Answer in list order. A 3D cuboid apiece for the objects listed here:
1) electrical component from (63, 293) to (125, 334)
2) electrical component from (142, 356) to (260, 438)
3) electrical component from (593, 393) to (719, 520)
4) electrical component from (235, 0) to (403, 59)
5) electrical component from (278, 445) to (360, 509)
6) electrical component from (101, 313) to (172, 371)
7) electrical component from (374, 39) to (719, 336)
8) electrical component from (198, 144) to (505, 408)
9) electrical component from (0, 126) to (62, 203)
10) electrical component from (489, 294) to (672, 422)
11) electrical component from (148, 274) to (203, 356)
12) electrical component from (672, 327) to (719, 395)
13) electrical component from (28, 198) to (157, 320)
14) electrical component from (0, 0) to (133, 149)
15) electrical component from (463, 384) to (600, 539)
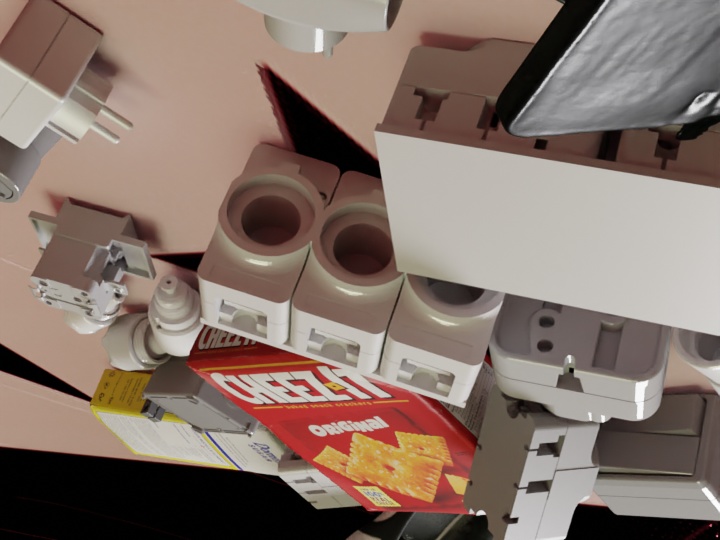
[{"bbox_3d":[-0.191,0.025,0.785,0.035,0.035,0.061,37,144,-26],"label":"electrical component"},{"bbox_3d":[-0.115,0.085,0.817,0.062,0.061,0.096,39,154,-29],"label":"electrical component"},{"bbox_3d":[0.183,0.115,0.675,0.096,0.061,0.061,-7,141,39],"label":"electrical component"},{"bbox_3d":[-0.021,-0.116,0.436,0.077,0.044,0.079,17,150,6],"label":"electrical component"},{"bbox_3d":[-0.022,0.153,0.862,0.056,0.050,0.089,-8,148,17],"label":"electrical component"},{"bbox_3d":[-0.158,0.053,0.802,0.062,0.043,0.043,-5,142,34],"label":"electrical component"},{"bbox_3d":[0.109,-0.035,0.474,0.186,0.060,0.105,12,149,15],"label":"electrical component"},{"bbox_3d":[0.000,0.000,0.570,0.150,0.089,0.061,17,150,5],"label":"electrical component"},{"bbox_3d":[-0.191,-0.070,0.596,0.044,0.065,0.044,15,150,9],"label":"electrical component"},{"bbox_3d":[0.124,0.047,0.608,0.095,0.053,0.059,9,149,19],"label":"electrical component"},{"bbox_3d":[-0.127,0.028,0.744,0.040,0.040,0.078,15,150,9],"label":"electrical component"},{"bbox_3d":[0.200,0.047,0.576,0.044,0.044,0.065,-4,147,36],"label":"electrical component"},{"bbox_3d":[-0.179,-0.005,0.698,0.081,0.063,0.042,15,149,10],"label":"electrical component"},{"bbox_3d":[-0.154,-0.091,0.557,0.077,0.047,0.066,33,148,-21],"label":"electrical component"},{"bbox_3d":[0.108,0.118,0.660,0.056,0.089,0.050,1,-157,-26],"label":"electrical component"}]
